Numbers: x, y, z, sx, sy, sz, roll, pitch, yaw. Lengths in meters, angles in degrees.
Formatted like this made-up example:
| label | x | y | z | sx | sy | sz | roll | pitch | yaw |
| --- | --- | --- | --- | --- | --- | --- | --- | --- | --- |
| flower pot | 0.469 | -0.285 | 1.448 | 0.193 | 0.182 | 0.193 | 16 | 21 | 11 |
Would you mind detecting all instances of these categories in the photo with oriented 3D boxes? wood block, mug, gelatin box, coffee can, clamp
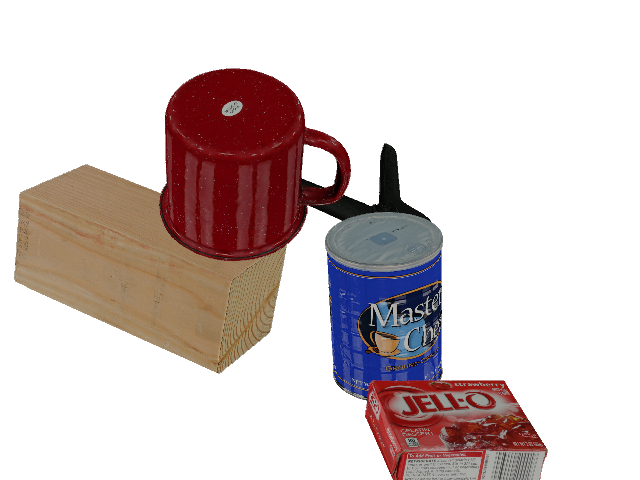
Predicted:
| label | x | y | z | sx | sy | sz | roll | pitch | yaw |
| --- | --- | --- | --- | --- | --- | --- | --- | --- | --- |
| wood block | -0.144 | 0.019 | 0.892 | 0.206 | 0.090 | 0.090 | 21 | 27 | 20 |
| mug | -0.040 | -0.047 | 0.642 | 0.117 | 0.093 | 0.081 | 8 | -42 | 1 |
| gelatin box | 0.077 | 0.111 | 0.625 | 0.089 | 0.030 | 0.073 | 2 | 24 | -13 |
| coffee can | 0.059 | 0.059 | 0.959 | 0.103 | 0.140 | 0.103 | -3 | 27 | 1 |
| clamp | 0.059 | -0.026 | 1.223 | 0.164 | 0.210 | 0.036 | -14 | -38 | -25 |
